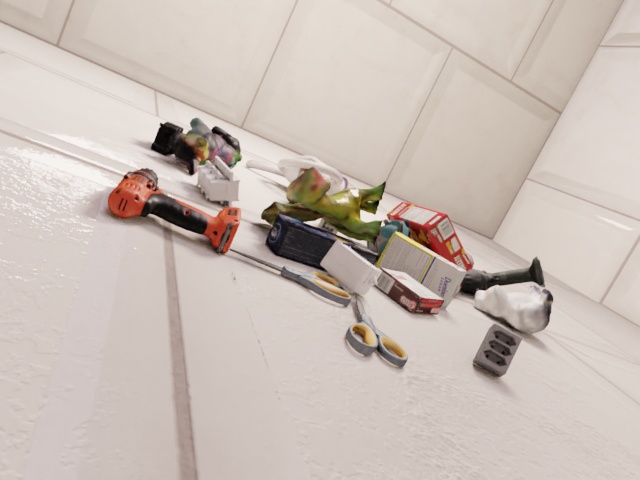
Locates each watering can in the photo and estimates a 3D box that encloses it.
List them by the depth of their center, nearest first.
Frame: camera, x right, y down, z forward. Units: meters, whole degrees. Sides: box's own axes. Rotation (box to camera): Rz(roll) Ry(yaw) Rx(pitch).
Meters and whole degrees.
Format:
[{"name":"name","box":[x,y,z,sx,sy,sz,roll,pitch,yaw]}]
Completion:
[{"name":"watering can","box":[-0.057,-0.203,1.625,0.348,0.105,0.222,10,-13,40]}]

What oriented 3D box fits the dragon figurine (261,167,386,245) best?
[{"name":"dragon figurine","box":[0.003,-0.052,1.042,0.243,0.124,0.405,5,-15,-2]}]

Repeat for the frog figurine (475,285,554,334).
[{"name":"frog figurine","box":[0.452,0.165,1.215,0.159,0.121,0.140,-10,22,2]}]
